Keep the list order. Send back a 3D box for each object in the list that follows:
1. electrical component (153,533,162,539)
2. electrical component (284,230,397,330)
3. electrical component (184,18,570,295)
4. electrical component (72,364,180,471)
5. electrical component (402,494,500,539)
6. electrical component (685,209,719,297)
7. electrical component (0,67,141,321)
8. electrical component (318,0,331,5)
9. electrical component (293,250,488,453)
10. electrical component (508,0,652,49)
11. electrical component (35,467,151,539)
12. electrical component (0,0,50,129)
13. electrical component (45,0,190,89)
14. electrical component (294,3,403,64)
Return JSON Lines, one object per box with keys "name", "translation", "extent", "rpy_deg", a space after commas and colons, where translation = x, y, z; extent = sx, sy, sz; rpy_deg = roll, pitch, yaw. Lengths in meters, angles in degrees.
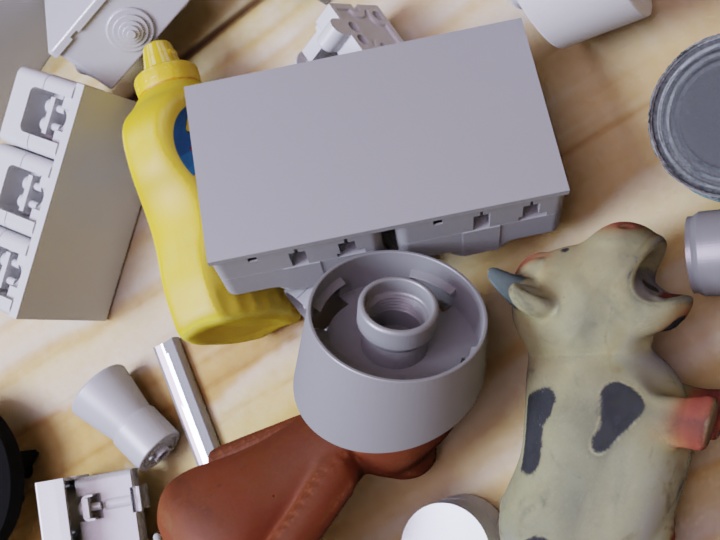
{"name": "electrical component", "translation": [-0.111, 0.193, 0.641], "extent": [0.044, 0.077, 0.079], "rpy_deg": [-26, 43, -1]}
{"name": "electrical component", "translation": [0.000, 0.000, 0.624], "extent": [0.081, 0.043, 0.043], "rpy_deg": [-44, 69, -10]}
{"name": "electrical component", "translation": [0.008, -0.059, 0.588], "extent": [0.186, 0.060, 0.105], "rpy_deg": [-11, 68, 1]}
{"name": "electrical component", "translation": [-0.150, 0.099, 0.701], "extent": [0.065, 0.044, 0.044], "rpy_deg": [41, 104, 16]}
{"name": "electrical component", "translation": [0.028, 0.191, 0.594], "extent": [0.052, 0.074, 0.138], "rpy_deg": [30, 99, 23]}
{"name": "electrical component", "translation": [0.196, -0.010, 0.544], "extent": [0.055, 0.045, 0.045], "rpy_deg": [-5, 85, 25]}
{"name": "electrical component", "translation": [-0.196, -0.047, 0.704], "extent": [0.062, 0.089, 0.150], "rpy_deg": [20, 95, 25]}
{"name": "electrical component", "translation": [-0.029, -0.197, 0.654], "extent": [0.066, 0.055, 0.048], "rpy_deg": [-45, 70, 16]}
{"name": "electrical component", "translation": [0.016, 0.039, 0.548], "extent": [0.099, 0.099, 0.064], "rpy_deg": [30, 140, 23]}
{"name": "electrical component", "translation": [0.102, -0.169, 0.566], "extent": [0.060, 0.108, 0.108], "rpy_deg": [-24, 77, 28]}
{"name": "electrical component", "translation": [-0.163, 0.190, 0.684], "extent": [0.063, 0.078, 0.121], "rpy_deg": [-9, 82, -5]}
{"name": "electrical component", "translation": [-0.252, -0.192, 0.730], "extent": [0.060, 0.105, 0.186], "rpy_deg": [44, 104, 21]}
{"name": "electrical component", "translation": [-0.157, -0.176, 0.697], "extent": [0.100, 0.048, 0.099], "rpy_deg": [-44, 37, 17]}
{"name": "electrical component", "translation": [-0.009, -0.124, 0.640], "extent": [0.055, 0.066, 0.048], "rpy_deg": [-47, 69, 36]}
